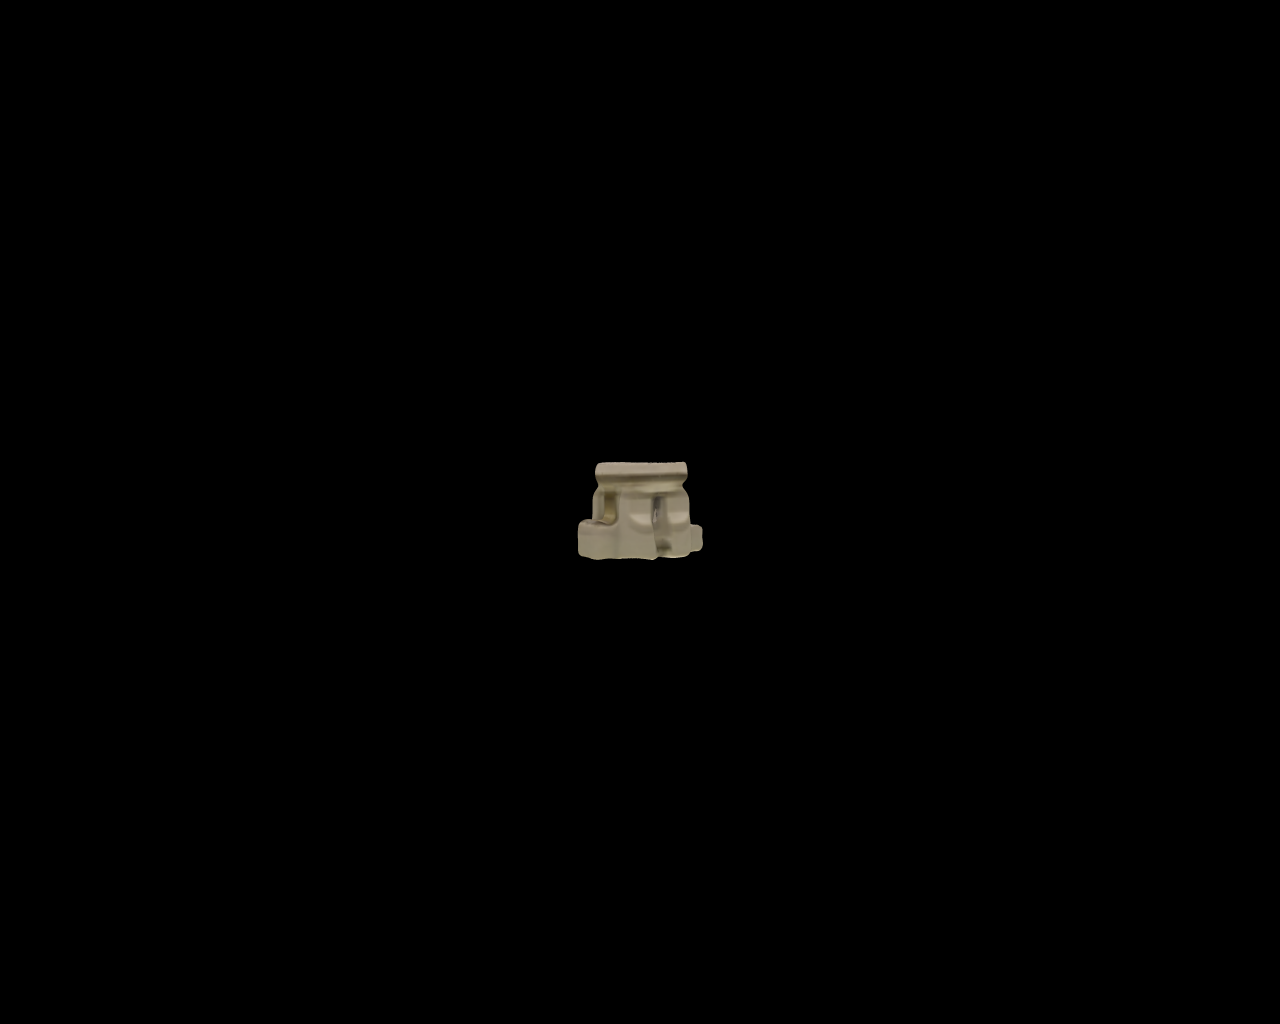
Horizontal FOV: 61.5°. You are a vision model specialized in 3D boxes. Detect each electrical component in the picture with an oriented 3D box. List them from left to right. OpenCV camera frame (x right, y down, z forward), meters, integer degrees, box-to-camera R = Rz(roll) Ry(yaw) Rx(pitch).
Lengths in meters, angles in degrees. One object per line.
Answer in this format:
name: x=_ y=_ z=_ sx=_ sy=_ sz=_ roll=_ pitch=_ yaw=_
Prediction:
electrical component: x=0.001 y=-0.003 z=0.650 sx=0.078 sy=0.057 sz=0.058 roll=-2 pitch=4 yaw=-31
